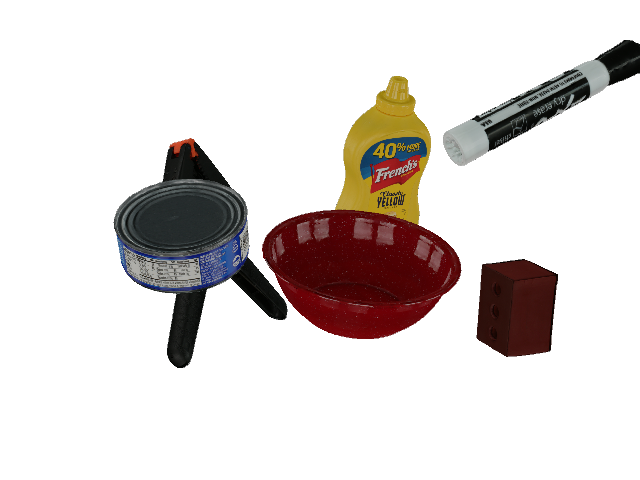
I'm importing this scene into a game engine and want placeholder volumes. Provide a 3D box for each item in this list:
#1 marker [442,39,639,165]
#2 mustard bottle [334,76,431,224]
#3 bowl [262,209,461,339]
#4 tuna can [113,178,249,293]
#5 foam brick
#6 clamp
[{"bbox_3d":[0.116,-0.071,0.540,0.121,0.020,0.020,-28,8,-16],"label":"marker"},{"bbox_3d":[0.070,-0.084,1.144,0.096,0.192,0.058,-6,32,-23],"label":"mustard bottle"},{"bbox_3d":[0.031,0.033,0.874,0.162,0.055,0.162,4,28,-2],"label":"bowl"},{"bbox_3d":[-0.089,-0.003,0.693,0.086,0.034,0.086,-2,35,1],"label":"tuna can"},{"bbox_3d":[0.182,0.062,0.995,0.051,0.078,0.053,-7,19,-26],"label":"foam brick"},{"bbox_3d":[-0.102,0.005,1.038,0.036,0.210,0.164,-9,1,37],"label":"clamp"}]
